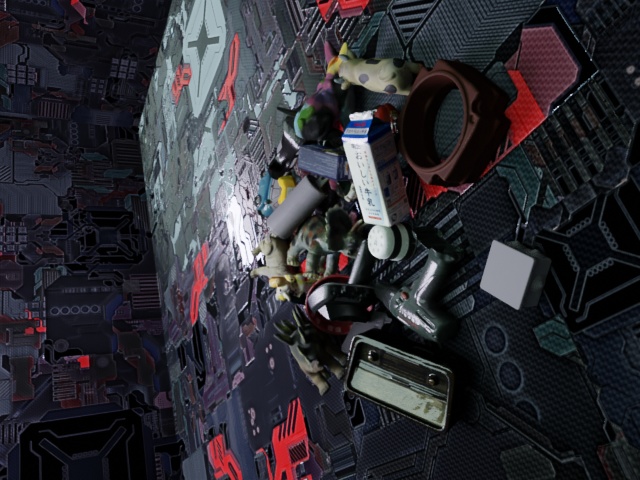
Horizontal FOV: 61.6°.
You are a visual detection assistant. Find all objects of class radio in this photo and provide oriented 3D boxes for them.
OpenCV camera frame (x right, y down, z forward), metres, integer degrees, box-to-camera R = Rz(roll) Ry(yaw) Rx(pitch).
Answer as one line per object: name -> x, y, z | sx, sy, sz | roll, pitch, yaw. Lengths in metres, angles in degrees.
radio -> 0.165, 0.265, 1.045 | 0.230, 0.073, 0.131 | 15, 103, 31

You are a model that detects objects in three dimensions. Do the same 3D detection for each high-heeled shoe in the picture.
high-heeled shoe -> -0.064, -0.267, 1.466 | 0.086, 0.145, 0.248 | 41, 103, 8

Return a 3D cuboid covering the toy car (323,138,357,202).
toy car -> 0.057, -0.186, 1.344 | 0.073, 0.056, 0.202 | -58, 45, 46

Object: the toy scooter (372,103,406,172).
toy scooter -> 0.145, -0.197, 1.170 | 0.135, 0.075, 0.183 | 49, 134, 50

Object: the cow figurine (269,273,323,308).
cow figurine -> -0.062, 0.138, 1.438 | 0.068, 0.167, 0.098 | 0, 89, 56

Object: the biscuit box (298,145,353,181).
biscuit box -> 0.016, -0.189, 1.297 | 0.203, 0.059, 0.062 | 30, 120, 56

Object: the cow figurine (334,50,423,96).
cow figurine -> 0.117, -0.358, 1.168 | 0.195, 0.127, 0.085 | 31, 113, 54

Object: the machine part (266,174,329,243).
machine part -> -0.060, -0.085, 1.390 | 0.243, 0.079, 0.079 | -46, 47, 21

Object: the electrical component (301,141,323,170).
electrical component -> -0.023, -0.276, 1.483 | 0.115, 0.058, 0.134 | -44, 52, 49

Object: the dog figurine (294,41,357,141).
dog figurine -> 0.022, -0.360, 1.289 | 0.109, 0.191, 0.219 | 27, 125, 49

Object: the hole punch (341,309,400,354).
hole punch -> 0.127, 0.223, 1.206 | 0.142, 0.092, 0.116 | -5, 55, 63

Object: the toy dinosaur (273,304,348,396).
toy dinosaur -> -0.021, 0.256, 1.344 | 0.198, 0.105, 0.471 | 50, 177, 1

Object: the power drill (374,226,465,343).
power drill -> 0.195, 0.079, 1.074 | 0.232, 0.086, 0.207 | 46, 125, 49

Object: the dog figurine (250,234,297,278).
dog figurine -> -0.103, 0.075, 1.601 | 0.191, 0.121, 0.172 | 21, 113, 45

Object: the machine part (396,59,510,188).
machine part -> 0.236, -0.214, 0.999 | 0.201, 0.087, 0.201 | 61, 138, 41

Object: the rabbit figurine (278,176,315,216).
rabbit figurine -> -0.061, -0.106, 1.524 | 0.173, 0.122, 0.162 | -145, 50, -72

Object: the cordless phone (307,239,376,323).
cordless phone -> 0.064, 0.084, 1.185 | 0.089, 0.146, 0.184 | 28, 105, 54

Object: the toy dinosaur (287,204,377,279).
toy dinosaur -> 0.000, -0.004, 1.393 | 0.405, 0.131, 0.192 | 23, 97, 63

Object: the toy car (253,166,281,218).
toy car -> -0.129, -0.144, 1.641 | 0.103, 0.109, 0.161 | 6, 84, 38
